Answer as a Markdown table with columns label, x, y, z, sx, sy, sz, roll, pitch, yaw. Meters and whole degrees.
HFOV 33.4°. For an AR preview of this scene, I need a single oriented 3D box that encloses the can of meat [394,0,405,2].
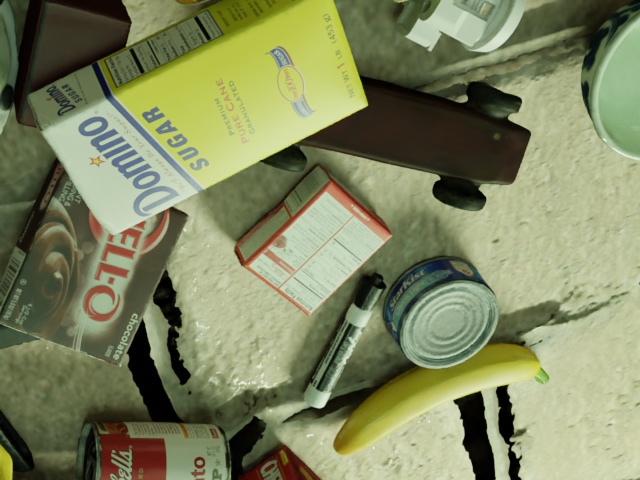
| label | x | y | z | sx | sy | sz | roll | pitch | yaw |
| --- | --- | --- | --- | --- | --- | --- | --- | --- | --- |
| can of meat | 0.052 | -0.210 | 0.637 | 0.102 | 0.057 | 0.083 | -44 | 122 | 9 |

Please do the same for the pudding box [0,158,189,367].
| label | x | y | z | sx | sy | sz | roll | pitch | yaw |
| --- | --- | --- | --- | --- | --- | --- | --- | --- | --- |
| pudding box | -0.150 | 0.014 | 0.691 | 0.089 | 0.039 | 0.113 | 26 | 89 | -30 |

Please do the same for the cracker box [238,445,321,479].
| label | x | y | z | sx | sy | sz | roll | pitch | yaw |
| --- | --- | --- | --- | --- | --- | --- | --- | --- | --- |
| cracker box | -0.064 | 0.291 | 0.895 | 0.214 | 0.072 | 0.164 | -37 | 126 | 3 |

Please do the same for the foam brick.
| label | x | y | z | sx | sy | sz | roll | pitch | yaw |
| --- | --- | --- | --- | --- | --- | --- | --- | --- | --- |
| foam brick | -0.147 | -0.108 | 0.628 | 0.051 | 0.053 | 0.078 | 8 | 118 | -24 |

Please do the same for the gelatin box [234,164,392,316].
| label | x | y | z | sx | sy | sz | roll | pitch | yaw |
| --- | --- | --- | --- | --- | --- | --- | --- | --- | --- |
| gelatin box | -0.005 | 0.001 | 0.762 | 0.089 | 0.030 | 0.073 | -44 | 126 | 10 |

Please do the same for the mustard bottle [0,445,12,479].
| label | x | y | z | sx | sy | sz | roll | pitch | yaw |
| --- | --- | --- | --- | --- | --- | --- | --- | --- | --- |
| mustard bottle | -0.311 | 0.183 | 0.729 | 0.192 | 0.058 | 0.096 | -29 | 139 | 17 |

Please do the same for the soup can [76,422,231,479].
| label | x | y | z | sx | sy | sz | roll | pitch | yaw |
| --- | --- | --- | --- | --- | --- | --- | --- | --- | --- |
| soup can | -0.126 | 0.171 | 0.800 | 0.102 | 0.068 | 0.068 | 6 | 118 | -24 |

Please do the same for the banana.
| label | x | y | z | sx | sy | sz | roll | pitch | yaw |
| --- | --- | --- | --- | --- | --- | --- | --- | --- | --- |
| banana | 0.102 | 0.124 | 0.872 | 0.197 | 0.037 | 0.069 | -16 | 122 | -10 |

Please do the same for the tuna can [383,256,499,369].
| label | x | y | z | sx | sy | sz | roll | pitch | yaw |
| --- | --- | --- | --- | --- | --- | --- | --- | --- | --- |
| tuna can | 0.095 | 0.057 | 0.830 | 0.086 | 0.034 | 0.086 | -9 | 123 | -15 |

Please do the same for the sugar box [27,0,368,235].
| label | x | y | z | sx | sy | sz | roll | pitch | yaw |
| --- | --- | --- | --- | --- | --- | --- | --- | --- | --- |
| sugar box | -0.067 | -0.080 | 0.618 | 0.176 | 0.048 | 0.093 | -30 | 135 | -5 |

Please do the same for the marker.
| label | x | y | z | sx | sy | sz | roll | pitch | yaw |
| --- | --- | --- | --- | --- | --- | --- | --- | --- | --- |
| marker | 0.020 | 0.077 | 0.824 | 0.020 | 0.020 | 0.121 | 14 | 114 | -27 |

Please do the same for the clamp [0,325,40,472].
| label | x | y | z | sx | sy | sz | roll | pitch | yaw |
| --- | --- | --- | --- | --- | --- | --- | --- | --- | --- |
| clamp | -0.241 | 0.068 | 0.713 | 0.209 | 0.036 | 0.165 | 29 | 106 | -35 |
